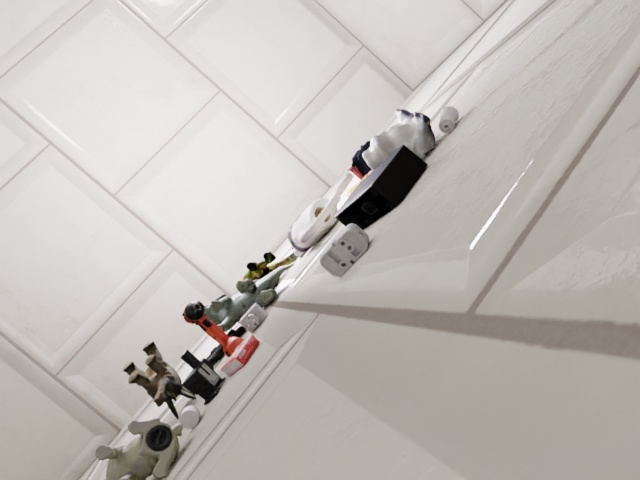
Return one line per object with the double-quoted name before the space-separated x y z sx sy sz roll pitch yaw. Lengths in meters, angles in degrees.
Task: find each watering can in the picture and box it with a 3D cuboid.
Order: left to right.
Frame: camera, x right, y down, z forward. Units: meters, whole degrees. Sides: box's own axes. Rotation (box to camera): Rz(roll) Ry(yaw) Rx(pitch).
"watering can" 0.005 -0.088 1.744 0.220 0.104 0.355 -45 7 40

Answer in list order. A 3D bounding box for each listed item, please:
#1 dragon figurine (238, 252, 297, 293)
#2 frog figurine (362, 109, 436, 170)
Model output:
"dragon figurine" -0.235 0.166 1.861 0.416 0.123 0.238 -29 -13 -49
"frog figurine" 0.185 -0.216 1.199 0.139 0.159 0.121 37 0 36
